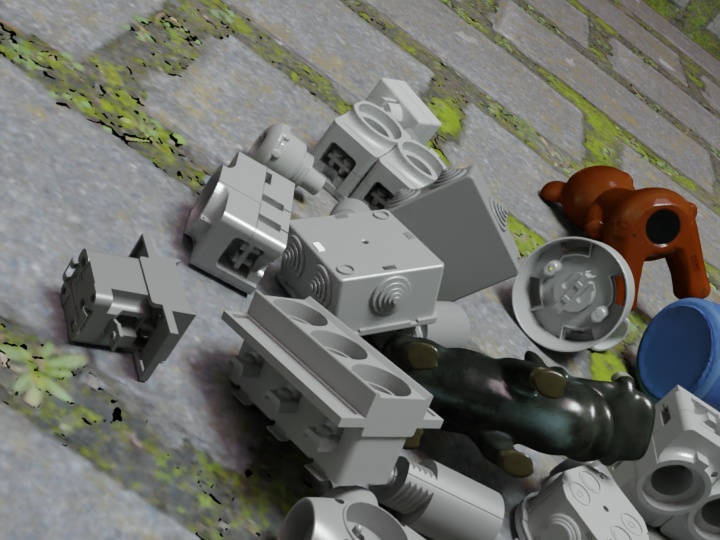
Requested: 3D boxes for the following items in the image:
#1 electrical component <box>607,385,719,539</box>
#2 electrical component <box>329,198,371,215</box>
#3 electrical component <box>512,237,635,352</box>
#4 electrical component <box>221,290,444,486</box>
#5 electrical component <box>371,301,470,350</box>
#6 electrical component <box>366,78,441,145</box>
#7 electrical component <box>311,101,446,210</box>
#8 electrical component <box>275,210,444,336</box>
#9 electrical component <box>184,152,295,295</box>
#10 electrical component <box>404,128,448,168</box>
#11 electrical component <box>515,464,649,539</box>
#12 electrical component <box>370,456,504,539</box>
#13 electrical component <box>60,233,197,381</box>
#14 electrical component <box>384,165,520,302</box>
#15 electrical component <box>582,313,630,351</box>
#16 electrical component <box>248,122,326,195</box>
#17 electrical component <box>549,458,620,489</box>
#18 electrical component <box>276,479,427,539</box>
[{"bbox_3d":[0.277,0.172,0.832,0.150,0.089,0.061,33,29,-12],"label":"electrical component"},{"bbox_3d":[-0.011,-0.030,0.837,0.044,0.044,0.065,36,24,-6],"label":"electrical component"},{"bbox_3d":[0.190,0.020,0.947,0.099,0.099,0.064,49,23,17],"label":"electrical component"},{"bbox_3d":[-0.022,0.068,0.624,0.079,0.063,0.121,9,20,-43],"label":"electrical component"},{"bbox_3d":[0.039,0.044,0.786,0.081,0.043,0.043,4,44,-47],"label":"electrical component"},{"bbox_3d":[0.027,-0.148,1.043,0.077,0.047,0.065,-4,50,-52],"label":"electrical component"},{"bbox_3d":[0.037,-0.073,0.932,0.150,0.061,0.089,42,28,5],"label":"electrical component"},{"bbox_3d":[0.000,0.000,0.749,0.100,0.048,0.099,-8,35,-29],"label":"electrical component"},{"bbox_3d":[-0.084,-0.036,0.747,0.056,0.050,0.089,29,30,-18],"label":"electrical component"},{"bbox_3d":[0.050,-0.098,1.002,0.055,0.045,0.045,48,29,15],"label":"electrical component"},{"bbox_3d":[0.148,0.174,0.719,0.080,0.051,0.080,29,30,-19],"label":"electrical component"},{"bbox_3d":[0.042,0.138,0.653,0.081,0.043,0.043,29,30,-18],"label":"electrical component"},{"bbox_3d":[-0.135,0.018,0.618,0.064,0.042,0.081,13,37,-36],"label":"electrical component"},{"bbox_3d":[0.070,-0.026,0.852,0.099,0.100,0.048,62,20,-13],"label":"electrical component"},{"bbox_3d":[0.218,0.039,1.008,0.044,0.044,0.065,17,31,-36],"label":"electrical component"},{"bbox_3d":[-0.056,-0.084,0.858,0.062,0.048,0.048,35,28,-21],"label":"electrical component"},{"bbox_3d":[0.166,0.156,0.779,0.040,0.040,0.046,-3,55,-52],"label":"electrical component"},{"bbox_3d":[-0.005,0.144,0.588,0.077,0.044,0.079,25,23,-22],"label":"electrical component"}]
